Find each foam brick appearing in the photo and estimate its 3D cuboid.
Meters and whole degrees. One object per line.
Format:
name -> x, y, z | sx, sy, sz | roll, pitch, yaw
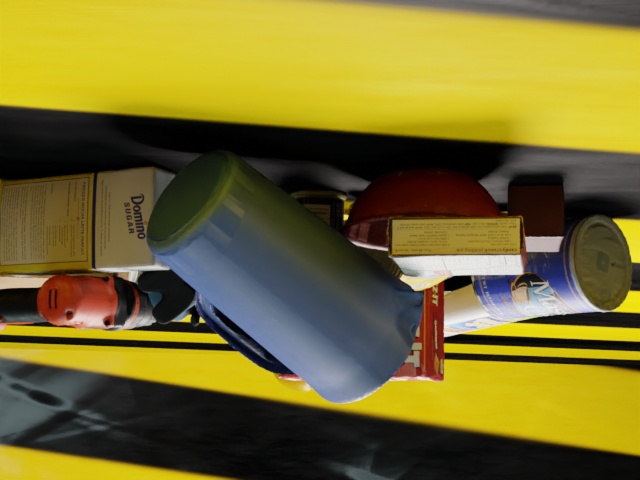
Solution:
foam brick -> 0.206, -0.020, 1.027 | 0.053, 0.051, 0.078 | 0, 169, 9

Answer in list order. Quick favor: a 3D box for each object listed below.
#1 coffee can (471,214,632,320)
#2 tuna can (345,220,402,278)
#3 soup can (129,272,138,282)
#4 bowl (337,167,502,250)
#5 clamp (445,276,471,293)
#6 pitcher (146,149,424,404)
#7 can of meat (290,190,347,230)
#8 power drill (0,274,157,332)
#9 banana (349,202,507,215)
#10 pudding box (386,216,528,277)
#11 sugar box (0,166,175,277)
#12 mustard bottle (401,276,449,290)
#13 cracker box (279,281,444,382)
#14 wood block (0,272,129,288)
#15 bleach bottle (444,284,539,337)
coffee can -> 0.250, 0.031, 1.159 | 0.102, 0.103, 0.141 | 10, 167, -39
tuna can -> 0.049, 0.015, 1.146 | 0.086, 0.086, 0.034 | 7, 170, -28
soup can -> -0.265, 0.028, 1.203 | 0.102, 0.068, 0.068 | 26, 175, 14
bowl -> 0.096, -0.029, 0.982 | 0.162, 0.055, 0.162 | 1, 169, 0
clamp -> 0.135, 0.060, 1.503 | 0.210, 0.036, 0.164 | -8, 165, 26
pitcher -> -0.040, 0.035, 0.946 | 0.242, 0.149, 0.145 | 40, 176, -30
can of meat -> -0.007, 0.001, 1.082 | 0.057, 0.084, 0.102 | 3, 169, -9
power drill -> -0.268, 0.065, 1.046 | 0.188, 0.057, 0.184 | -6, 171, 19
banana -> 0.122, -0.019, 1.098 | 0.197, 0.037, 0.070 | 2, 152, -8
pudding box -> 0.119, 0.005, 0.910 | 0.113, 0.039, 0.090 | -2, 167, 11
sugar box -> -0.220, -0.015, 0.998 | 0.176, 0.093, 0.048 | -2, 173, 21
mustard bottle -> 0.122, 0.019, 1.226 | 0.096, 0.058, 0.192 | -3, 170, -9
cracker box -> 0.051, 0.102, 1.399 | 0.214, 0.164, 0.072 | -3, 171, 23
wood block -> -0.308, 0.003, 1.120 | 0.206, 0.090, 0.091 | 2, 169, 0
bleach bottle -> 0.215, 0.092, 1.456 | 0.251, 0.068, 0.102 | -20, 158, 34
